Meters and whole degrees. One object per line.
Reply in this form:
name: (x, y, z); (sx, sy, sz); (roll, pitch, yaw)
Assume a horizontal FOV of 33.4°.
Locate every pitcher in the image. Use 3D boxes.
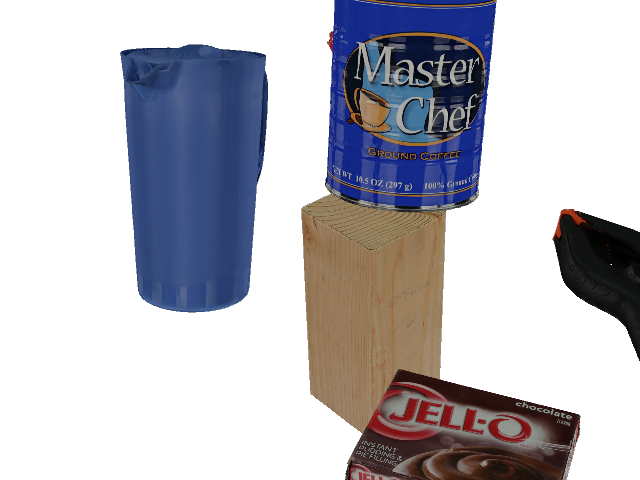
pitcher: (-0.113, -0.064, 1.015); (0.149, 0.243, 0.145); (-2, 15, -13)

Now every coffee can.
coffee can: (0.057, -0.100, 0.683); (0.103, 0.140, 0.103); (2, 21, -1)

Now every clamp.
clamp: (0.230, 0.036, 0.723); (0.120, 0.039, 0.171); (-6, 43, -27)

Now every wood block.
wood block: (0.048, 0.060, 0.945); (0.090, 0.206, 0.091); (-25, 39, -31)

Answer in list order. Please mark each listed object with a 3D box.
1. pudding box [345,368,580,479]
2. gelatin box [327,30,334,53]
pudding box: (0.081, 0.121, 0.597); (0.114, 0.039, 0.090); (14, 32, 16)
gelatin box: (0.060, -0.156, 0.898); (0.089, 0.073, 0.030); (-20, 25, 17)
